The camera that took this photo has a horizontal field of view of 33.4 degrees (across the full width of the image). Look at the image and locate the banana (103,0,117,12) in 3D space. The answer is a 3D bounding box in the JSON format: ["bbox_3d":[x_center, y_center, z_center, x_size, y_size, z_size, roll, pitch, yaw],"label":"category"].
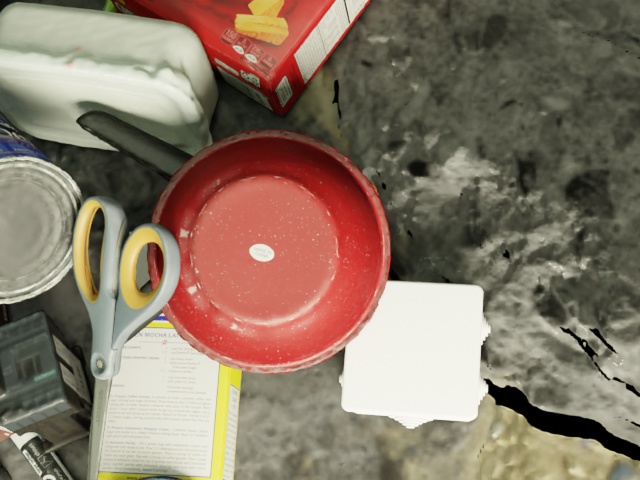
[{"bbox_3d":[-0.187,-0.269,0.856,0.069,0.037,0.198,-28,73,5],"label":"banana"}]

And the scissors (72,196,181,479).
[{"bbox_3d":[-0.123,0.072,0.679,0.096,0.016,0.202,-2,93,36],"label":"scissors"}]

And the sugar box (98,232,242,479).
[{"bbox_3d":[-0.102,0.083,0.746,0.093,0.048,0.176,2,72,8],"label":"sugar box"}]

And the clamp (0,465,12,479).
[{"bbox_3d":[-0.293,0.135,0.765,0.120,0.039,0.171,-14,71,-13],"label":"clamp"}]

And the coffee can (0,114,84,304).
[{"bbox_3d":[-0.235,-0.031,0.735,0.103,0.102,0.140,-49,41,-6],"label":"coffee can"}]

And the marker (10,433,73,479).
[{"bbox_3d":[-0.177,0.177,0.745,0.020,0.020,0.121,-40,73,-3],"label":"marker"}]

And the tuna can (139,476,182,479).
[{"bbox_3d":[-0.102,0.197,0.698,0.086,0.033,0.086,4,116,8],"label":"tuna can"}]

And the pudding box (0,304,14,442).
[{"bbox_3d":[-0.251,0.078,0.737,0.039,0.090,0.113,-26,61,11],"label":"pudding box"}]

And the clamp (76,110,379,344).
[{"bbox_3d":[-0.065,-0.008,0.725,0.210,0.036,0.164,0,82,3],"label":"clamp"}]

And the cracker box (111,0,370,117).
[{"bbox_3d":[-0.036,-0.226,0.803,0.164,0.072,0.213,34,82,15],"label":"cracker box"}]

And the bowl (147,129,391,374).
[{"bbox_3d":[-0.034,0.007,0.677,0.162,0.055,0.162,0,88,1],"label":"bowl"}]
